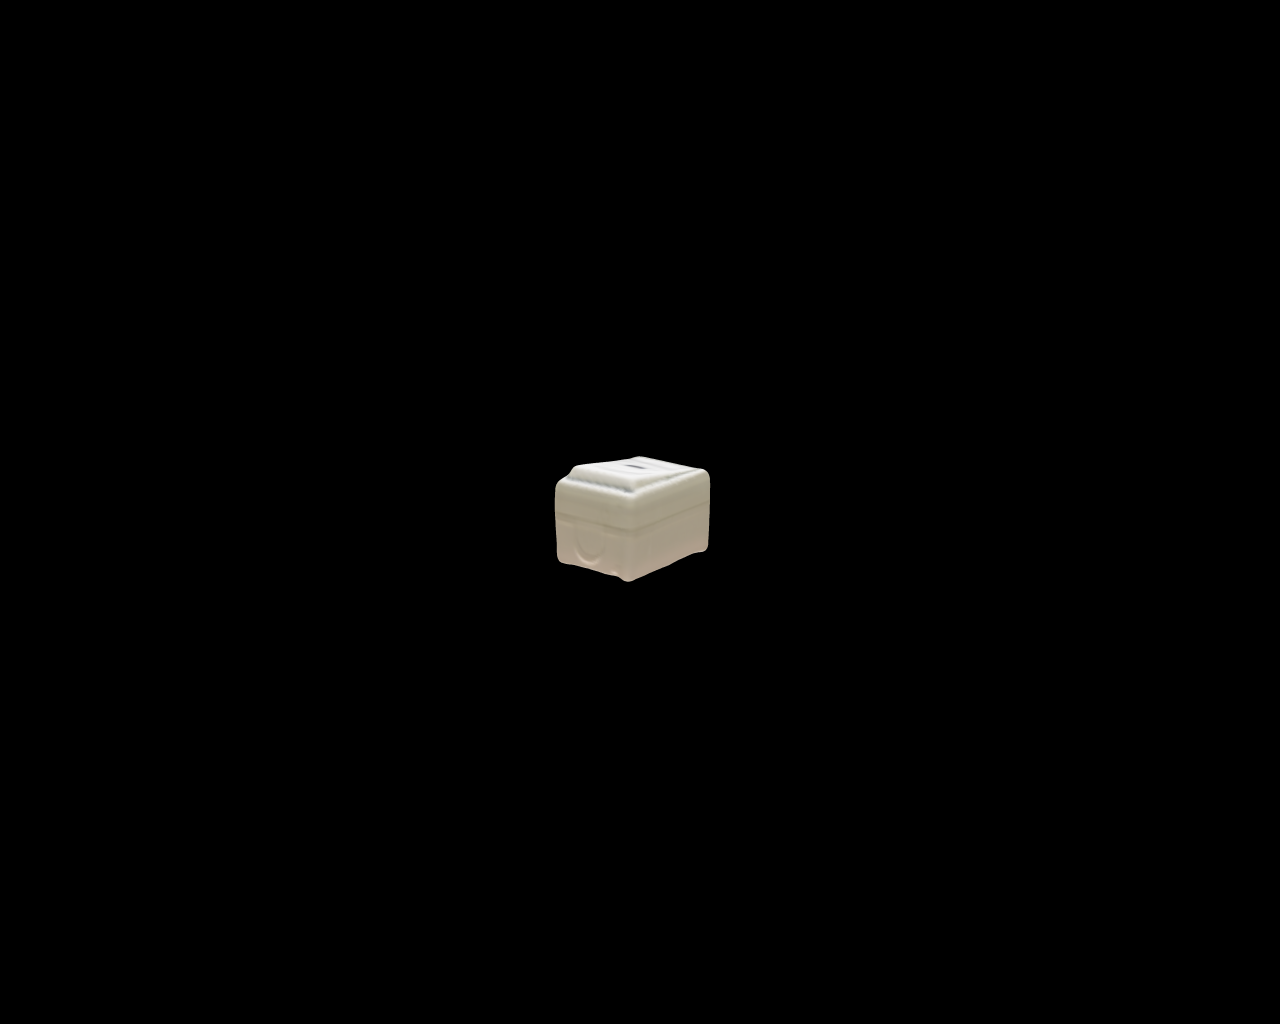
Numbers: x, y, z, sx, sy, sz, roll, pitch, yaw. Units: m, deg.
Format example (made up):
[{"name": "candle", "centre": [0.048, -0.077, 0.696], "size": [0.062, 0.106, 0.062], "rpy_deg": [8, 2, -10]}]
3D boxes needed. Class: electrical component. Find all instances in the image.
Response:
[{"name": "electrical component", "centre": [0.001, -0.003, 0.650], "size": [0.062, 0.061, 0.096], "rpy_deg": [14, 22, 38]}]
